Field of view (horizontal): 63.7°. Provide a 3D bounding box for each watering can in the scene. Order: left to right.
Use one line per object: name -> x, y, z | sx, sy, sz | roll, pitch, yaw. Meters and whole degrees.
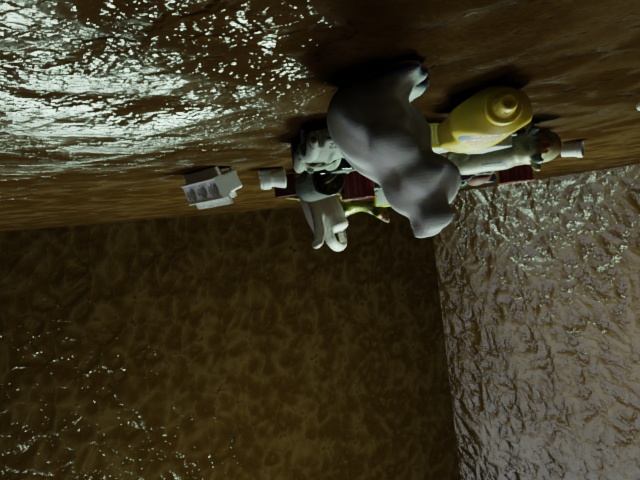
watering can -> 0.004, -0.072, 1.431 | 0.103, 0.225, 0.348 | -26, -6, 13

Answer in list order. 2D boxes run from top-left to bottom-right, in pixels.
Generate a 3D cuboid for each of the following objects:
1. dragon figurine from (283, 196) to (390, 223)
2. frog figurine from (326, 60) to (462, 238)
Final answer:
dragon figurine -> 0.077, -0.127, 1.895 | 0.413, 0.122, 0.242 | 18, 7, 42
frog figurine -> 0.071, -0.080, 0.501 | 0.123, 0.160, 0.137 | -5, -1, -4
